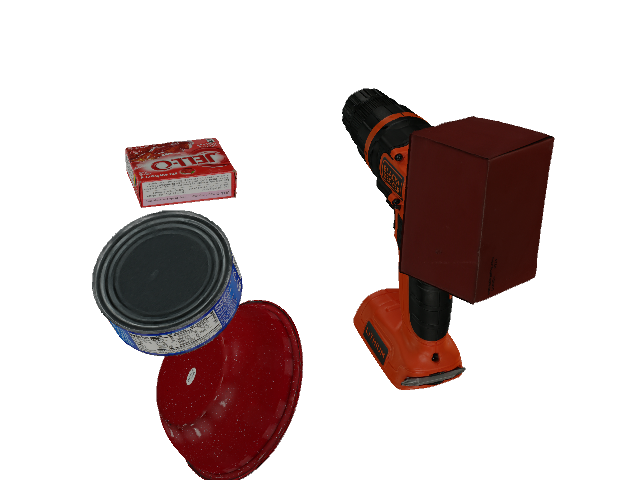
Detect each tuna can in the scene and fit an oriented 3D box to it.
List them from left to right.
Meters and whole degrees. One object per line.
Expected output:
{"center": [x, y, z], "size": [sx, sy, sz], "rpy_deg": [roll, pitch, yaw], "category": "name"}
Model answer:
{"center": [-0.091, 0.026, 0.642], "size": [0.086, 0.086, 0.034], "rpy_deg": [0, -34, 12], "category": "tuna can"}

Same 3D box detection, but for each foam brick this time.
{"center": [0.076, -0.017, 0.532], "size": [0.052, 0.078, 0.051], "rpy_deg": [-18, 31, -40], "category": "foam brick"}

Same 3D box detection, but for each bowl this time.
{"center": [-0.089, 0.119, 0.897], "size": [0.055, 0.162, 0.162], "rpy_deg": [25, -16, -38], "category": "bowl"}

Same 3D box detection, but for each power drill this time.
{"center": [0.059, -0.001, 0.777], "size": [0.057, 0.188, 0.184], "rpy_deg": [-11, 34, -16], "category": "power drill"}

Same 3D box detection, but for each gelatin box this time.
{"center": [-0.127, -0.063, 0.966], "size": [0.089, 0.030, 0.073], "rpy_deg": [-8, 31, -16], "category": "gelatin box"}
